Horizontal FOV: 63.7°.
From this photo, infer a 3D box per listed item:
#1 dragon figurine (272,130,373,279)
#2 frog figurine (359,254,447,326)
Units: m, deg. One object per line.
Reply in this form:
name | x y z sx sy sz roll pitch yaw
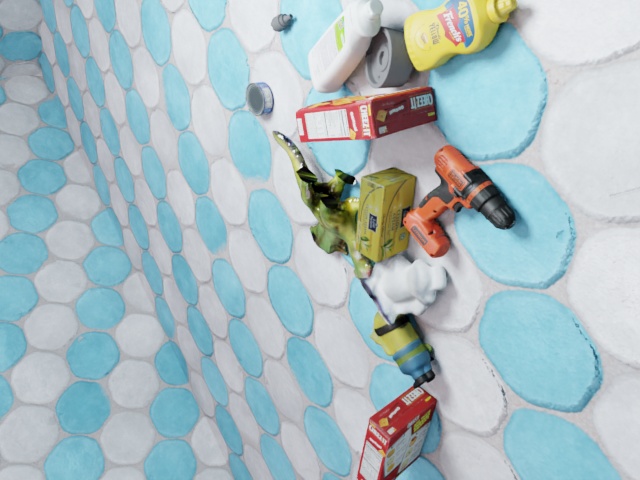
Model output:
dragon figurine | 0.004 -0.061 1.212 0.416 0.123 0.237 49 147 29
frog figurine | 0.183 0.087 1.062 0.158 0.122 0.139 -32 68 17
